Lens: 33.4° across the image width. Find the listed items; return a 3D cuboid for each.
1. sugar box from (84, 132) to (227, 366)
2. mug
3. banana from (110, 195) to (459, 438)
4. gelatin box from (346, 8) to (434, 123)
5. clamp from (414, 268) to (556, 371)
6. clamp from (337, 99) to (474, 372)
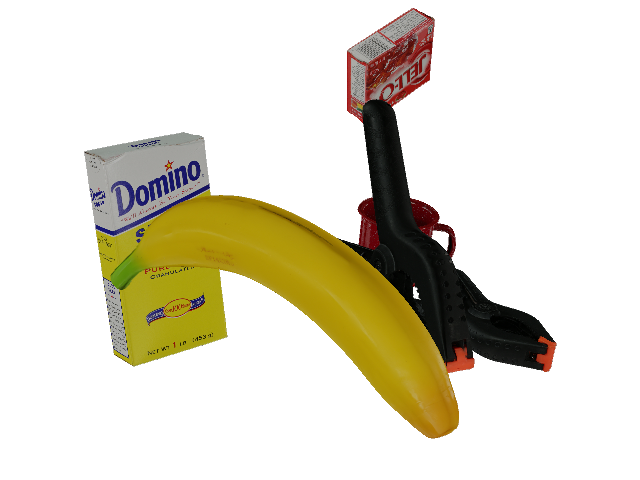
[{"bbox_3d":[-0.134,0.006,0.881,0.093,0.176,0.048,-16,21,-32],"label":"sugar box"},{"bbox_3d":[0.097,0.004,1.227,0.117,0.081,0.093,3,25,-5],"label":"mug"},{"bbox_3d":[-0.014,0.023,0.507,0.198,0.070,0.037,23,22,27],"label":"banana"},{"bbox_3d":[0.064,-0.158,0.968,0.089,0.073,0.030,-36,59,-26],"label":"gelatin box"},{"bbox_3d":[0.156,0.074,1.031,0.172,0.039,0.120,24,36,29],"label":"clamp"},{"bbox_3d":[0.058,0.007,0.806,0.036,0.165,0.210,-7,44,-29],"label":"clamp"}]
